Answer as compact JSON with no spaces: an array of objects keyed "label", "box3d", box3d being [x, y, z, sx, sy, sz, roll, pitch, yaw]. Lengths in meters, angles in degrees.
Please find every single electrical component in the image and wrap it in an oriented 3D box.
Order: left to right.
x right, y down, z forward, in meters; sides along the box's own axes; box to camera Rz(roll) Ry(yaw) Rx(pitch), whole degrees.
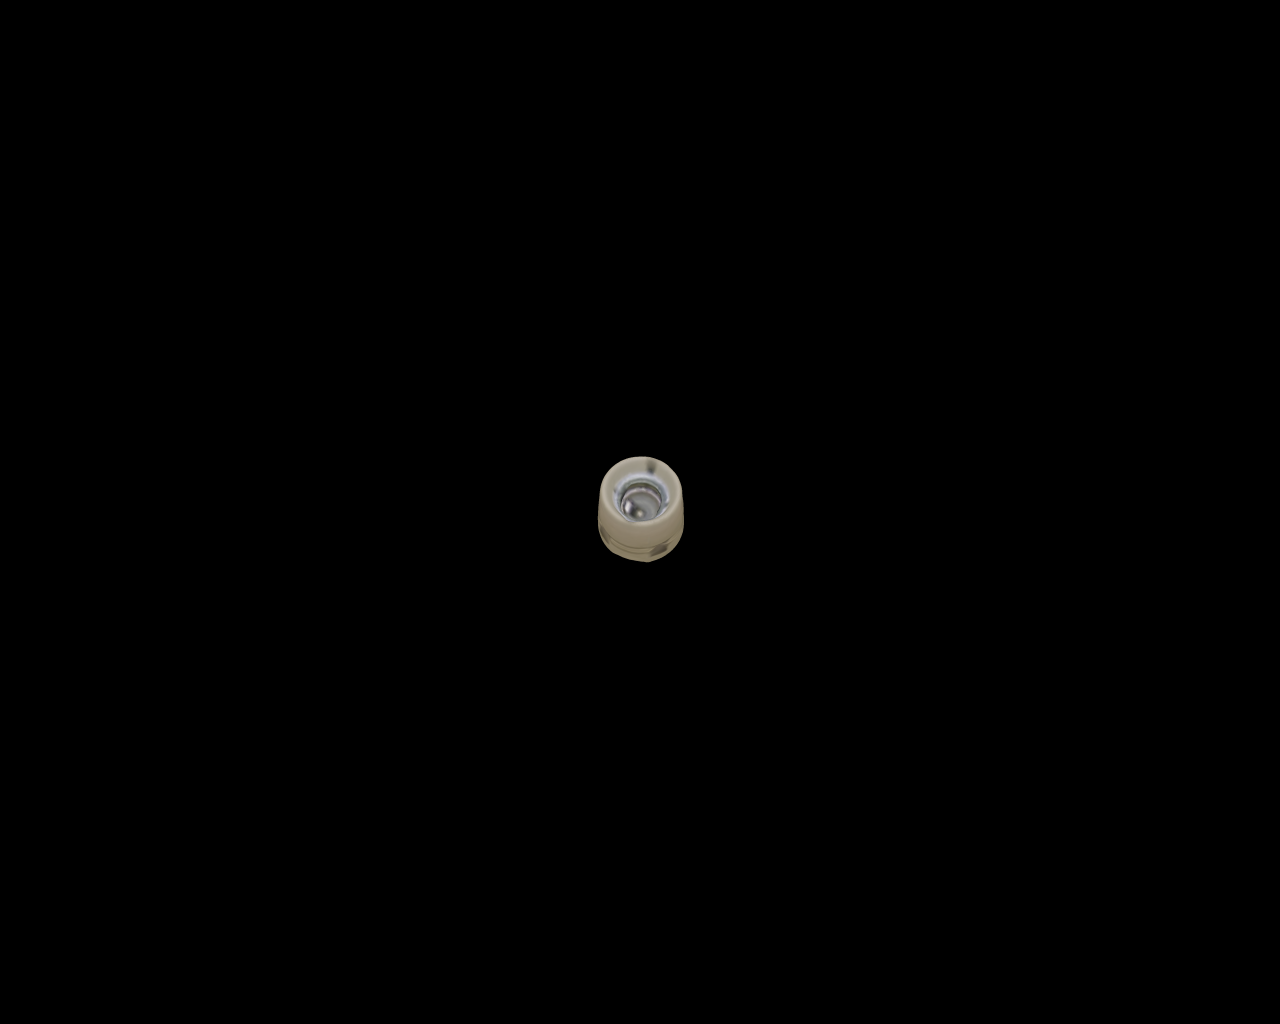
[{"label":"electrical component","box3d":[0.001,-0.003,0.650,0.055,0.055,0.047,0,-27,0]}]
